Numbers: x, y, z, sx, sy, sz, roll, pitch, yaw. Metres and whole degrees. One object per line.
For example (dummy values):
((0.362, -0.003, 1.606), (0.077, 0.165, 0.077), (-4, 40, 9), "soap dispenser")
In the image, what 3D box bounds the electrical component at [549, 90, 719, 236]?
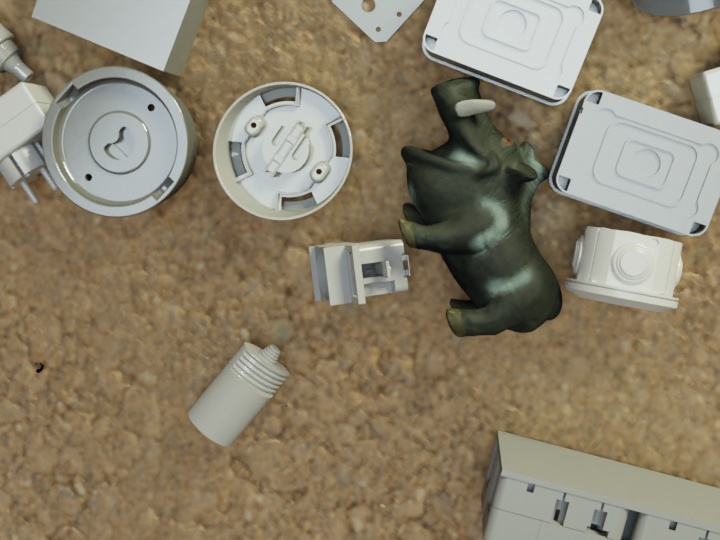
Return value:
((0.200, -0.076, 0.768), (0.113, 0.057, 0.078), (20, 97, 3), "electrical component")

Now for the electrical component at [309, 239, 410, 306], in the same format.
((0.000, 0.000, 0.790), (0.064, 0.081, 0.042), (-7, 95, -16), "electrical component")

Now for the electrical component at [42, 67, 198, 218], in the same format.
((-0.173, -0.094, 0.801), (0.108, 0.060, 0.108), (1, 96, 5), "electrical component")

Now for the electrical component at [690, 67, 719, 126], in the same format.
((0.277, -0.149, 0.758), (0.083, 0.047, 0.075), (-16, 94, 7), "electrical component")

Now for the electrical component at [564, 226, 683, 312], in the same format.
((0.189, 0.000, 0.767), (0.080, 0.080, 0.051), (11, 91, 4), "electrical component")

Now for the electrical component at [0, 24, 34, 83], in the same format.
((-0.275, -0.166, 0.817), (0.061, 0.035, 0.035), (42, 98, -3), "electrical component")

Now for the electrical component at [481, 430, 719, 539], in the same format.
((0.184, 0.180, 0.772), (0.186, 0.105, 0.060), (14, 97, 4), "electrical component")

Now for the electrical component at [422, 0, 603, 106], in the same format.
((0.108, -0.171, 0.767), (0.113, 0.057, 0.078), (22, 97, 3), "electrical component")

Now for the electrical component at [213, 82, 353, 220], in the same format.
((-0.053, -0.087, 0.788), (0.099, 0.064, 0.099), (1, 96, 5), "electrical component")

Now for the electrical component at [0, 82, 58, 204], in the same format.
((-0.259, -0.087, 0.816), (0.083, 0.047, 0.075), (-33, 92, 8), "electrical component")

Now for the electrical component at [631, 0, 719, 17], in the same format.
((0.232, -0.218, 0.734), (0.099, 0.099, 0.064), (-8, 89, 6), "electrical component")

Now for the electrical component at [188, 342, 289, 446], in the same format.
((-0.089, 0.090, 0.820), (0.043, 0.043, 0.081), (40, 98, 0), "electrical component")
